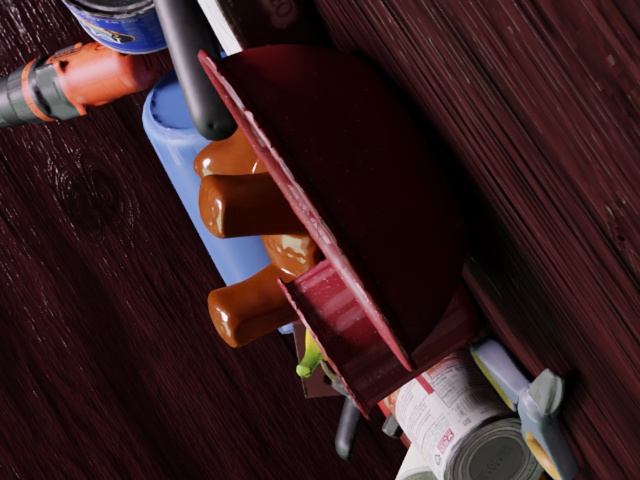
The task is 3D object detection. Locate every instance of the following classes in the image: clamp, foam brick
[{"bbox_3d":[-0.088,-0.175,0.603,0.164,0.036,0.210,-90,-21,-64],"label":"clamp"},{"bbox_3d":[0.047,0.112,0.959,0.039,0.120,0.171,92,155,-64],"label":"clamp"},{"bbox_3d":[0.008,0.084,0.890,0.051,0.053,0.078,-87,-12,-62],"label":"foam brick"}]

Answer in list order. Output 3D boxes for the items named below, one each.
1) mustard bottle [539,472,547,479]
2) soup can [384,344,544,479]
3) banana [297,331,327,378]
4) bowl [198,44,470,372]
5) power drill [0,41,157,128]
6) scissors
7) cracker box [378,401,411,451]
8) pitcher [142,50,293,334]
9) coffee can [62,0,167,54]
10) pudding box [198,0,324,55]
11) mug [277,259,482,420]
[{"bbox_3d":[0.169,0.242,0.754,0.191,0.058,0.096,57,-157,-22],"label":"mustard bottle"},{"bbox_3d":[0.087,0.109,0.657,0.068,0.068,0.102,58,177,-31],"label":"soup can"},{"bbox_3d":[0.001,0.007,0.829,0.069,0.037,0.198,23,-120,-71],"label":"banana"},{"bbox_3d":[0.015,-0.025,0.451,0.162,0.055,0.162,57,178,3],"label":"bowl"},{"bbox_3d":[-0.190,-0.163,0.926,0.057,0.185,0.187,65,-147,-27],"label":"power drill"},{"bbox_3d":[0.096,0.066,0.518,0.096,0.016,0.201,56,177,32],"label":"scissors"},{"bbox_3d":[0.114,0.182,1.061,0.164,0.072,0.213,56,179,24],"label":"cracker box"},{"bbox_3d":[-0.055,-0.049,0.919,0.149,0.145,0.242,31,158,39],"label":"pitcher"},{"bbox_3d":[-0.135,-0.192,0.744,0.103,0.103,0.140,57,178,-2],"label":"coffee can"},{"bbox_3d":[-0.033,-0.111,0.516,0.090,0.039,0.113,56,176,39],"label":"pudding box"},{"bbox_3d":[0.034,0.038,0.602,0.093,0.081,0.117,57,178,-3],"label":"mug"}]
